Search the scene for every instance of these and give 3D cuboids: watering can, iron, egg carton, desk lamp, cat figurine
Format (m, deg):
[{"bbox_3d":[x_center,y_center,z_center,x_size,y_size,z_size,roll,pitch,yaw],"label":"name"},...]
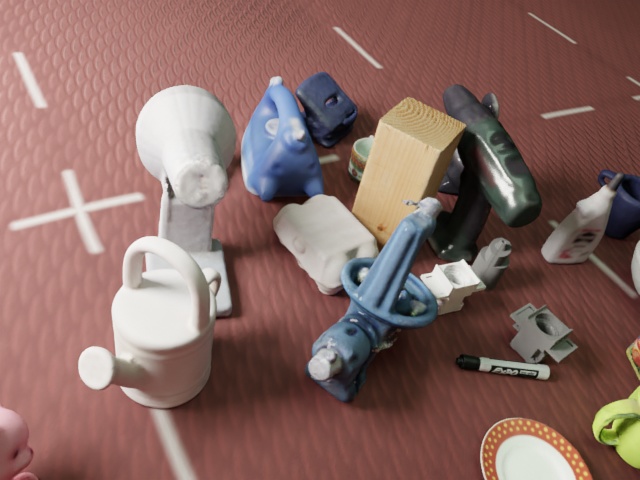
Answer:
[{"bbox_3d":[-0.155,0.081,0.564,0.101,0.194,0.173,14,43,-2],"label":"watering can"},{"bbox_3d":[-0.062,-0.176,0.893,0.119,0.141,0.258,-2,46,-18],"label":"iron"},{"bbox_3d":[0.007,0.003,0.783,0.107,0.069,0.150,-22,55,-33],"label":"egg carton"},{"bbox_3d":[-0.153,-0.048,0.683,0.118,0.213,0.203,-3,46,-19],"label":"desk lamp"},{"bbox_3d":[-0.281,0.194,0.466,0.067,0.118,0.128,16,43,1],"label":"cat figurine"}]

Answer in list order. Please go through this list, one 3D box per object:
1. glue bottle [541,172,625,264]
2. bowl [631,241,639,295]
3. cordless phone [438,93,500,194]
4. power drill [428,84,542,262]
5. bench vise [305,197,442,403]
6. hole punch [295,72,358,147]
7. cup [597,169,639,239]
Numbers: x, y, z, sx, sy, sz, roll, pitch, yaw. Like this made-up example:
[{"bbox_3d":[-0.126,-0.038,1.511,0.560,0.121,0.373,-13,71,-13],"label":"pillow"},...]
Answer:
[{"bbox_3d":[0.405,-0.033,0.861,0.078,0.173,0.037,-3,46,-19],"label":"glue bottle"},{"bbox_3d":[0.541,0.072,0.866,0.167,0.075,0.167,8,44,-8],"label":"bowl"},{"bbox_3d":[0.255,-0.175,0.953,0.094,0.185,0.147,7,44,-9],"label":"cordless phone"},{"bbox_3d":[0.214,-0.080,0.827,0.076,0.208,0.229,-10,49,-25],"label":"power drill"},{"bbox_3d":[0.073,0.069,0.624,0.121,0.220,0.207,20,43,5],"label":"bench vise"},{"bbox_3d":[0.012,-0.232,1.009,0.101,0.091,0.109,29,45,14],"label":"hole punch"},{"bbox_3d":[0.509,-0.057,0.974,0.092,0.095,0.117,-26,57,-35],"label":"cup"}]
